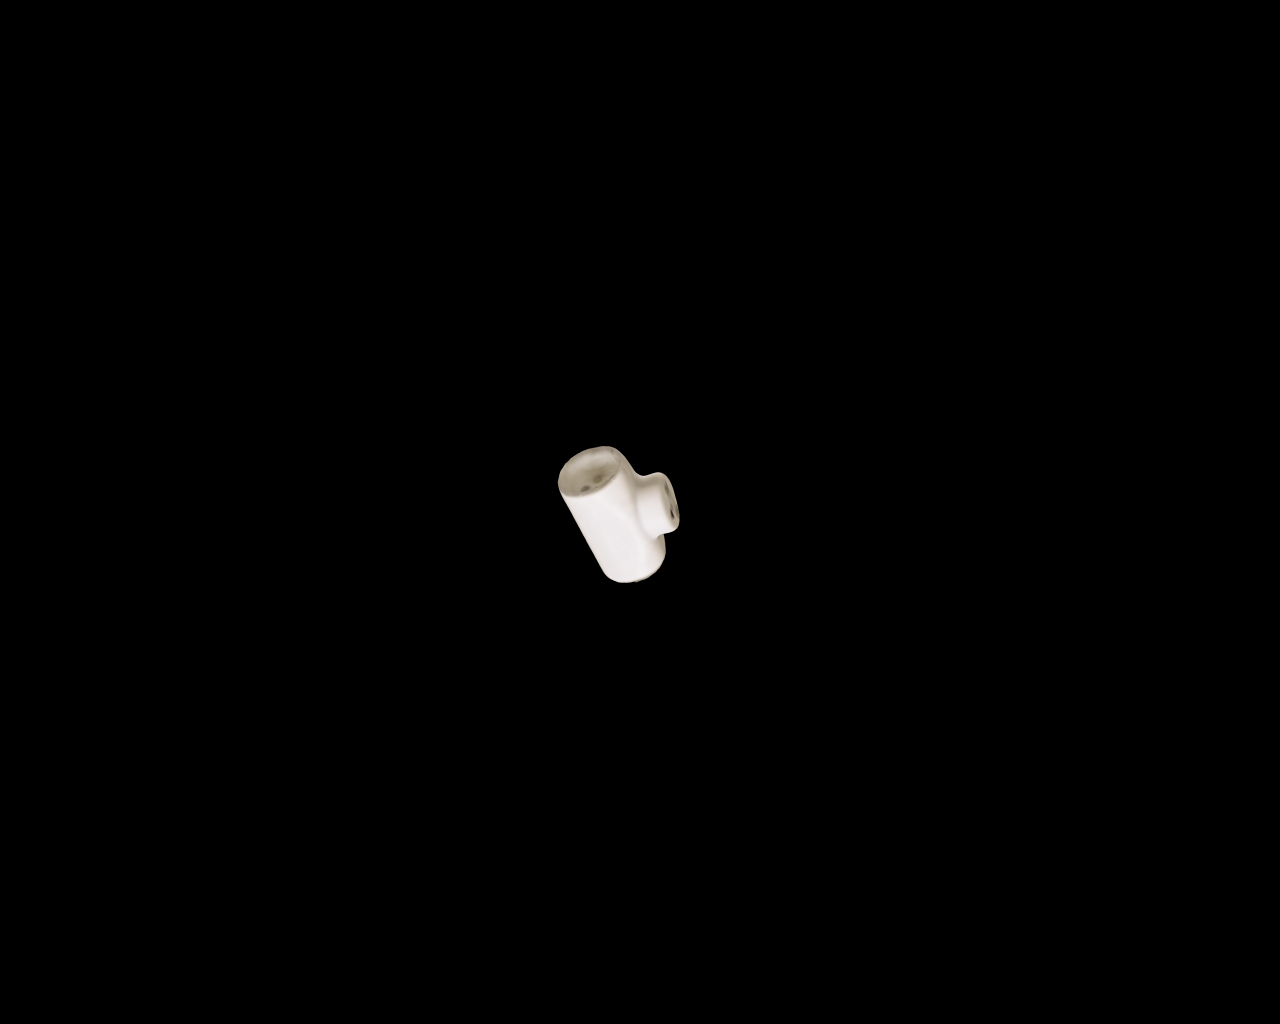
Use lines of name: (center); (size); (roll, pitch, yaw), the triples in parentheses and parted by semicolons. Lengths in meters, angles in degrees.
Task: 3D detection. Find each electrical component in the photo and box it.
electrical component: (0.001, -0.003, 0.650); (0.079, 0.077, 0.044); (-16, 39, 13)
